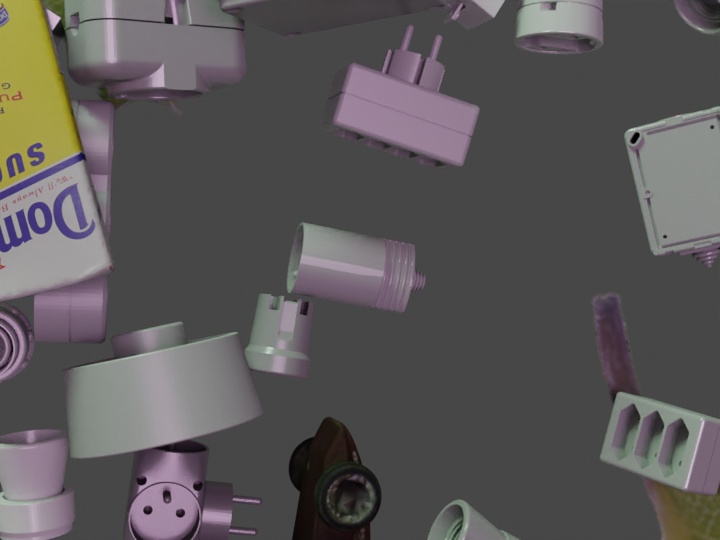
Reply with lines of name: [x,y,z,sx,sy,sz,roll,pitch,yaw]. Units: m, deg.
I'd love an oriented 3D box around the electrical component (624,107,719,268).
electrical component: [0.210,-0.049,0.679,0.062,0.061,0.096,-13,91,19]

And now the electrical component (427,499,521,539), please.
electrical component: [0.080,0.179,0.680,0.065,0.044,0.044,31,86,-17]

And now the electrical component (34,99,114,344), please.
electrical component: [-0.179,-0.028,0.607,0.074,0.052,0.138,2,92,-12]

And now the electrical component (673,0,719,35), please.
electrical component: [0.236,-0.185,0.694,0.055,0.048,0.066,-45,100,-15]

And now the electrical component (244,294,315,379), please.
electrical component: [-0.048,0.040,0.646,0.040,0.040,0.046,10,84,-13]

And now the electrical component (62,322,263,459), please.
electrical component: [-0.113,0.062,0.600,0.108,0.108,0.060,-12,89,-12]

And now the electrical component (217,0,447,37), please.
electrical component: [-0.015,-0.171,0.590,0.109,0.109,0.056,-7,92,17]

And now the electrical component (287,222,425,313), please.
electrical component: [0.000,0.000,0.652,0.081,0.043,0.043,11,90,-12]

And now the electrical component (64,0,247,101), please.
electrical component: [-0.114,-0.128,0.604,0.095,0.054,0.059,-4,93,-35]

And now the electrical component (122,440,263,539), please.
electrical component: [-0.098,0.143,0.636,0.079,0.044,0.077,8,91,-12]

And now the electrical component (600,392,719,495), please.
electrical component: [0.208,0.113,0.696,0.077,0.066,0.047,16,89,-42]

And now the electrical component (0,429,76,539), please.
electrical component: [-0.187,0.123,0.616,0.045,0.045,0.055,-4,94,-12]

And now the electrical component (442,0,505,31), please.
electrical component: [0.063,-0.184,0.656,0.055,0.048,0.066,35,79,-16]

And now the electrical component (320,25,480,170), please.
electrical component: [0.029,-0.109,0.651,0.083,0.047,0.075,17,89,-13]

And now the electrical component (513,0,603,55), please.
electrical component: [0.124,-0.163,0.666,0.055,0.055,0.047,4,88,-12]

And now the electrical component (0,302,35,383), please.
electrical component: [-0.208,0.042,0.599,0.048,0.062,0.048,-1,93,-13]
